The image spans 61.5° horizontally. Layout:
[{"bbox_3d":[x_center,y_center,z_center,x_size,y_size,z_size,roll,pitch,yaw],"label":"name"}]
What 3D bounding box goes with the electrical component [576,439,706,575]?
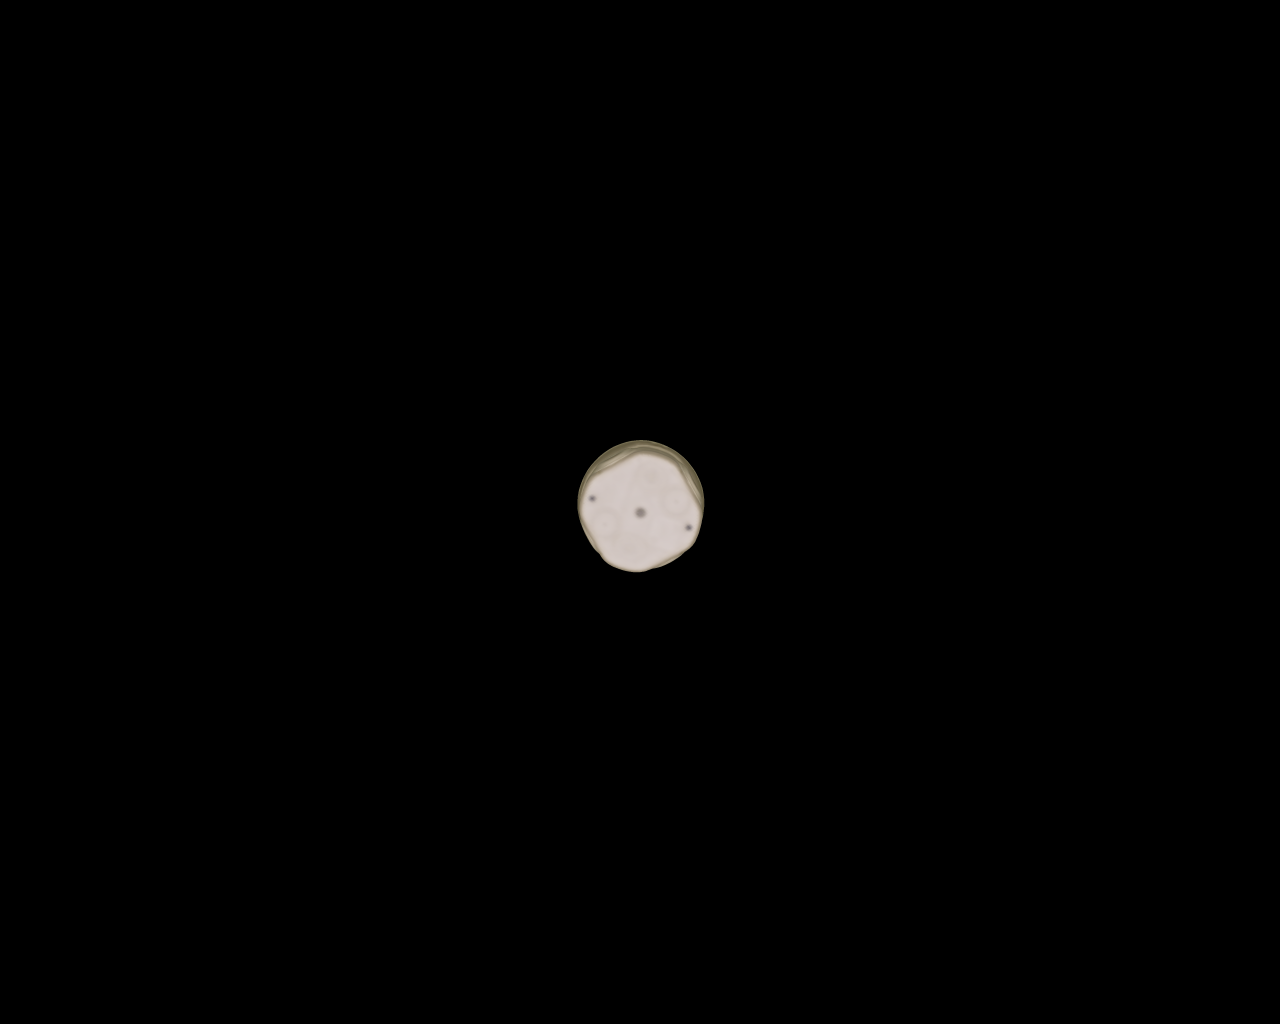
[{"bbox_3d":[0.001,-0.003,0.650,0.080,0.080,0.051,0,8,0],"label":"electrical component"}]
